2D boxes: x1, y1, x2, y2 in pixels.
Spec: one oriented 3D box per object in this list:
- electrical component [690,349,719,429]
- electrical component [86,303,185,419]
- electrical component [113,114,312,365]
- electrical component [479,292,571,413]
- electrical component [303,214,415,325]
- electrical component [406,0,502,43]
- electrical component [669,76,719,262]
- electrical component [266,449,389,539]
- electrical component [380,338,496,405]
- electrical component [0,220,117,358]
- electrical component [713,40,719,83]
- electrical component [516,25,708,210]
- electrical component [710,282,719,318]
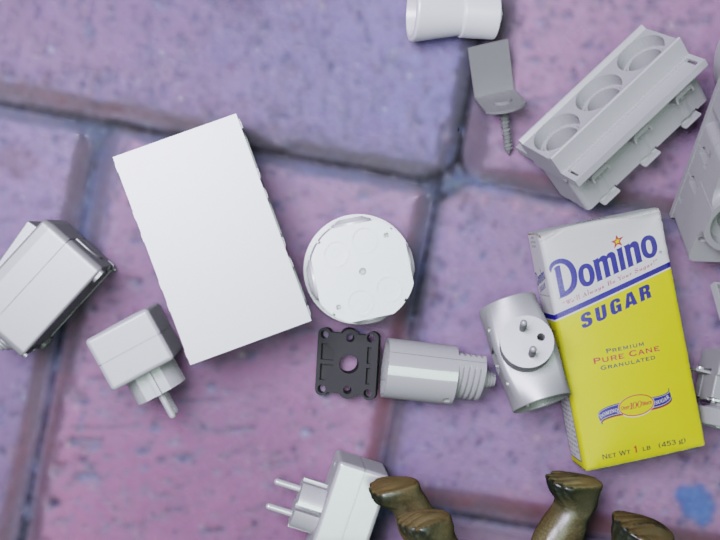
[{"bbox_3d":[0.275,0.091,0.794,0.066,0.048,0.055,15,84,-5],"label":"electrical component"},{"bbox_3d":[-0.148,0.069,0.753,0.047,0.066,0.076,-28,94,-3],"label":"electrical component"},{"bbox_3d":[-0.101,-0.022,0.754,0.089,0.062,0.150,-20,93,-3],"label":"electrical component"},{"bbox_3d":[0.116,0.054,0.753,0.043,0.079,0.077,-18,73,0],"label":"electrical component"},{"bbox_3d":[0.000,0.000,0.768,0.080,0.051,0.080,0,92,-4],"label":"electrical component"},{"bbox_3d":[0.069,-0.184,0.772,0.065,0.044,0.044,1,92,-9],"label":"electrical component"},{"bbox_3d":[0.293,-0.086,0.726,0.105,0.060,0.186,2,134,-4],"label":"electrical component"},{"bbox_3d":[-0.029,0.172,0.774,0.076,0.047,0.083,19,90,-5],"label":"electrical component"},{"bbox_3d":[0.058,0.075,0.779,0.081,0.043,0.043,7,92,-5],"label":"electrical component"},{"bbox_3d":[-0.227,0.014,0.747,0.061,0.062,0.096,42,89,-4],"label":"electrical component"},{"bbox_3d":[0.309,-0.148,0.774,0.108,0.060,0.108,-1,115,-2],"label":"electrical component"},{"bbox_3d":[0.183,-0.106,0.767,0.121,0.079,0.063,-43,124,-1],"label":"electrical component"},{"bbox_3d":[0.300,0.026,0.774,0.081,0.063,0.042,8,57,-20],"label":"electrical component"}]
